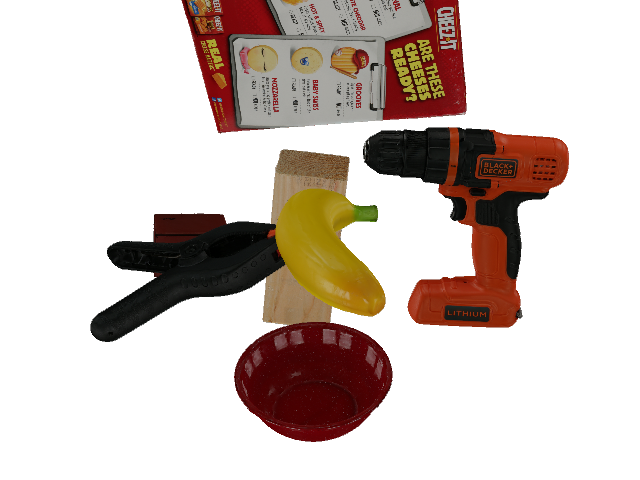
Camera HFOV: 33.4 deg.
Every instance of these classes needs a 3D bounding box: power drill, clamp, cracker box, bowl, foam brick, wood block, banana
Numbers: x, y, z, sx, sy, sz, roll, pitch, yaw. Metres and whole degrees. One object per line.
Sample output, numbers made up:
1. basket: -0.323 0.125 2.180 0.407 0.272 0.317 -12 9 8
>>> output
1. power drill: 0.126 -0.013 0.984 0.184 0.188 0.057 4 26 0
2. clamp: -0.105 0.028 0.849 0.172 0.039 0.120 -12 39 16
3. cracker box: 0.005 -0.177 0.865 0.214 0.164 0.072 -4 42 9
4. bowl: -0.006 0.155 1.099 0.162 0.055 0.162 -2 35 1
5. foam brick: -0.139 0.005 1.135 0.078 0.051 0.053 0 25 -10
6. wood block: -0.019 -0.002 1.366 0.090 0.206 0.090 7 25 1
7. banana: 0.005 -0.001 0.680 0.069 0.037 0.197 1 19 2
